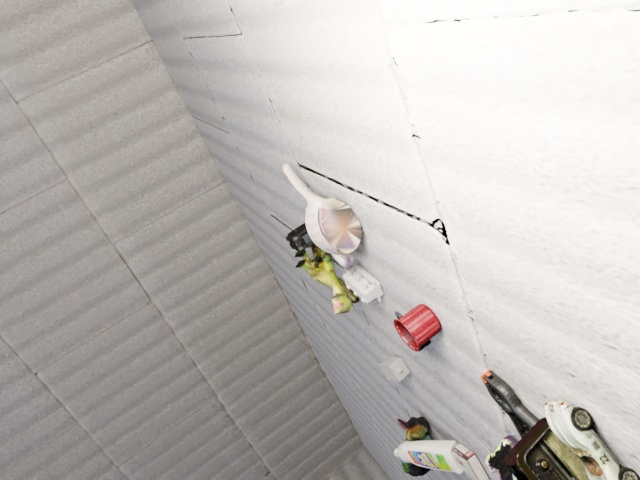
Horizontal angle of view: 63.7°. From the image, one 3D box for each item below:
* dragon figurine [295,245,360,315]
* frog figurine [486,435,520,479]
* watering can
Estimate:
[{"bbox_3d":[0.038,0.117,1.683,0.240,0.121,0.416,51,-169,-16],"label":"dragon figurine"},{"bbox_3d":[0.470,0.511,1.146,0.159,0.124,0.136,24,161,-14],"label":"frog figurine"},{"bbox_3d":[0.004,-0.071,1.409,0.346,0.105,0.223,59,164,-5],"label":"watering can"}]
